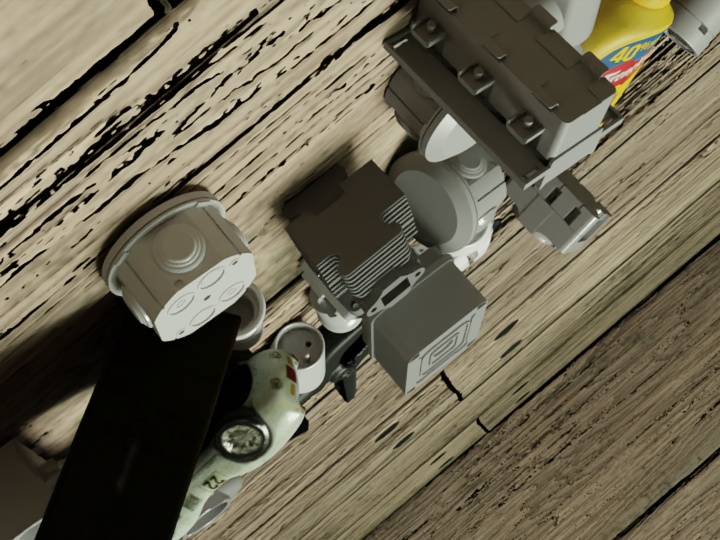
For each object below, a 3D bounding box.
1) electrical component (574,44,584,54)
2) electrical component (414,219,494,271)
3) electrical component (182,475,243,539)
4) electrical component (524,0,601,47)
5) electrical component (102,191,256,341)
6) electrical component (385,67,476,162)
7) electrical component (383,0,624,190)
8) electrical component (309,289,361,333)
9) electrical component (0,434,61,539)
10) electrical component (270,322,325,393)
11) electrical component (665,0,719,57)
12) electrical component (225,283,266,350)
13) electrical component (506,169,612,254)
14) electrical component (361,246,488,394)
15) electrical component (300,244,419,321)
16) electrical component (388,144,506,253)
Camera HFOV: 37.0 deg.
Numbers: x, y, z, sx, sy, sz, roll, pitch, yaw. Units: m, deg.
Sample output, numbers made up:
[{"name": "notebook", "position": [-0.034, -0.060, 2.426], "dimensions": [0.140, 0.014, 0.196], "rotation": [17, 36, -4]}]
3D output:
[{"name": "electrical component", "position": [0.139, -0.142, 0.756], "dimensions": [0.048, 0.062, 0.048], "rotation": [-25, -167, 6]}, {"name": "electrical component", "position": [0.083, -0.034, 0.935], "dimensions": [0.078, 0.058, 0.057], "rotation": [-37, 166, -13]}, {"name": "electrical component", "position": [-0.163, 0.214, 1.029], "dimensions": [0.095, 0.059, 0.053], "rotation": [-24, 157, -44]}, {"name": "electrical component", "position": [0.120, -0.169, 0.688], "dimensions": [0.079, 0.043, 0.077], "rotation": [-38, 164, -9]}, {"name": "electrical component", "position": [-0.102, -0.002, 0.614], "dimensions": [0.080, 0.051, 0.080], "rotation": [-37, 163, -13]}, {"name": "electrical component", "position": [0.060, -0.112, 0.688], "dimensions": [0.080, 0.051, 0.080], "rotation": [-37, 163, -13]}, {"name": "electrical component", "position": [0.083, -0.115, 0.609], "dimensions": [0.079, 0.121, 0.063], "rotation": [-34, 160, -21]}, {"name": "electrical component", "position": [-0.020, 0.027, 0.898], "dimensions": [0.040, 0.040, 0.046], "rotation": [-40, 157, -3]}, {"name": "electrical component", "position": [-0.225, 0.162, 0.746], "dimensions": [0.079, 0.063, 0.121], "rotation": [-37, 163, -13]}, {"name": "electrical component", "position": [-0.067, 0.088, 0.944], "dimensions": [0.079, 0.043, 0.077], "rotation": [-36, 164, -14]}, {"name": "electrical component", "position": [0.281, -0.216, 0.909], "dimensions": [0.047, 0.055, 0.055], "rotation": [-48, 163, 12]}, {"name": "electrical component", "position": [-0.087, 0.034, 0.763], "dimensions": [0.044, 0.044, 0.065], "rotation": [-37, 168, -11]}, {"name": "electrical component", "position": [0.184, -0.062, 1.027], "dimensions": [0.055, 0.089, 0.050], "rotation": [-49, 162, 26]}, {"name": "electrical component", "position": [0.046, 0.039, 0.814], "dimensions": [0.078, 0.057, 0.113], "rotation": [-37, 164, -12]}, {"name": "electrical component", "position": [0.000, 0.000, 0.828], "dimensions": [0.061, 0.061, 0.096], "rotation": [-47, 163, 22]}, {"name": "electrical component", "position": [0.063, -0.057, 0.792], "dimensions": [0.051, 0.080, 0.080], "rotation": [-36, 164, -34]}]
